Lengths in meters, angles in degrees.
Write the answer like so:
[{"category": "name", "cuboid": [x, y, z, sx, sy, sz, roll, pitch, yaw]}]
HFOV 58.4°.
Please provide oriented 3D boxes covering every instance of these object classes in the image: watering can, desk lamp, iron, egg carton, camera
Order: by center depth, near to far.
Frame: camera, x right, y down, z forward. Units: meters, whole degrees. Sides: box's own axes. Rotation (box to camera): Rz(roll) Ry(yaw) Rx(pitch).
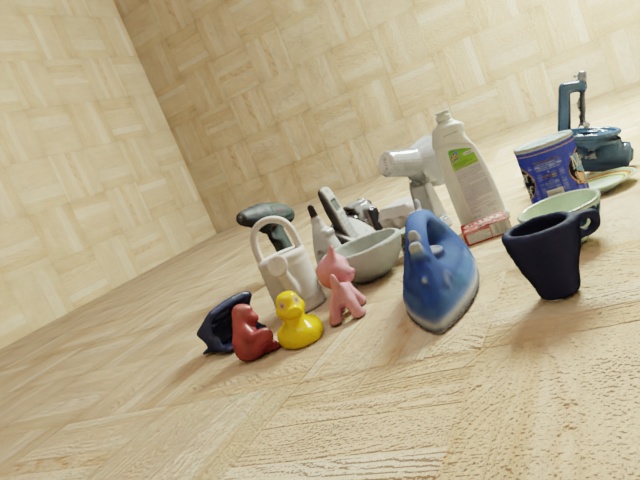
[{"category": "iron", "cuboid": [0.158, 0.025, 0.842, 0.118, 0.141, 0.258, -20, 9, 16]}, {"category": "watering can", "cuboid": [-0.067, 0.046, 1.105, 0.101, 0.194, 0.172, -25, 9, -18]}, {"category": "desk lamp", "cuboid": [0.229, -0.123, 1.323, 0.204, 0.213, 0.117, -28, 10, -32]}, {"category": "egg carton", "cuboid": [0.228, -0.072, 1.497, 0.107, 0.069, 0.150, -29, 11, -37]}, {"category": "camera", "cuboid": [0.087, -0.053, 1.630, 0.137, 0.101, 0.142, -27, 10, -25]}]

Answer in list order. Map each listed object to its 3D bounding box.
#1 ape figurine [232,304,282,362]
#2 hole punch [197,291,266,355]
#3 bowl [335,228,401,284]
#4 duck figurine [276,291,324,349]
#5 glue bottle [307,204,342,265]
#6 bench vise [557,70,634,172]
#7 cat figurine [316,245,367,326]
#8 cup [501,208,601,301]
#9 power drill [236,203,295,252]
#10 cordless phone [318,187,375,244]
[{"category": "ape figurine", "cuboid": [-0.116, 0.148, 0.947, 0.076, 0.092, 0.077, -24, 9, -10]}, {"category": "hole punch", "cuboid": [-0.175, 0.153, 1.068, 0.109, 0.091, 0.100, -30, 11, -39]}, {"category": "bowl", "cuboid": [0.092, 0.041, 1.134, 0.167, 0.075, 0.167, -22, 9, 4]}, {"category": "duck figurine", "cuboid": [-0.044, 0.123, 0.936, 0.077, 0.086, 0.104, -24, 9, -10]}, {"category": "glue bottle", "cuboid": [0.011, 0.004, 1.231, 0.078, 0.173, 0.037, -13, 13, 46]}, {"category": "bench vise", "cuboid": [0.521, -0.227, 1.202, 0.207, 0.220, 0.121, -20, 9, 15]}, {"category": "cat figurine", "cuboid": [0.029, 0.069, 0.976, 0.067, 0.118, 0.128, -21, 9, 7]}, {"category": "cup", "cuboid": [0.292, 0.019, 0.699, 0.117, 0.095, 0.091, -22, 9, 6]}, {"category": "power drill", "cuboid": [-0.115, -0.002, 1.469, 0.075, 0.208, 0.230, -18, 10, 25]}, {"category": "cordless phone", "cuboid": [0.062, -0.058, 1.444, 0.094, 0.185, 0.148, -19, 10, 23]}]
